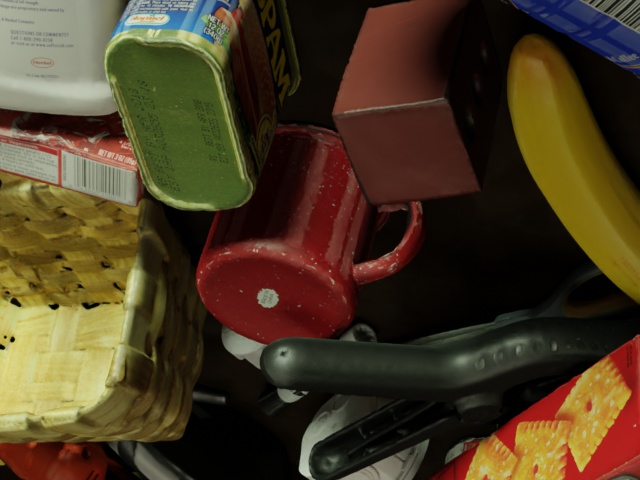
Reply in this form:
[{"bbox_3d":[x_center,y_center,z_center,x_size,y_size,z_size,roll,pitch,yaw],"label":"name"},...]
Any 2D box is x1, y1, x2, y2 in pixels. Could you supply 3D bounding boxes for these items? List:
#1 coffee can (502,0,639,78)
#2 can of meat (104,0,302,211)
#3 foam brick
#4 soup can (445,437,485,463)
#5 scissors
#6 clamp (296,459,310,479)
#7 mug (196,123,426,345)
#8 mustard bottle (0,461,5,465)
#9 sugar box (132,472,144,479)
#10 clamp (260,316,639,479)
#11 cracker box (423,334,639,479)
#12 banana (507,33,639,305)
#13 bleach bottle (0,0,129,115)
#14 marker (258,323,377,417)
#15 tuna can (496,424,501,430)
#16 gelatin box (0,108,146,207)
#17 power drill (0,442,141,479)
[{"bbox_3d":[0.077,-0.129,0.351,0.140,0.102,0.103,25,139,-12],"label":"coffee can"},{"bbox_3d":[-0.050,-0.075,0.468,0.057,0.084,0.102,3,138,14],"label":"can of meat"},{"bbox_3d":[0.044,-0.061,0.458,0.051,0.078,0.053,-4,136,24],"label":"foam brick"},{"bbox_3d":[0.110,0.190,0.705,0.068,0.102,0.068,9,140,8],"label":"soup can"},{"bbox_3d":[0.129,0.059,0.616,0.096,0.016,0.202,37,136,-23],"label":"scissors"},{"bbox_3d":[0.018,0.223,0.770,0.171,0.039,0.120,28,101,-39],"label":"clamp"},{"bbox_3d":[-0.004,0.001,0.541,0.117,0.081,0.093,-2,137,21],"label":"mug"},{"bbox_3d":[-0.320,0.121,0.799,0.191,0.058,0.096,29,140,-16],"label":"mustard bottle"},{"bbox_3d":[-0.150,0.260,0.914,0.093,0.048,0.176,-2,136,20],"label":"sugar box"},{"bbox_3d":[0.077,0.083,0.576,0.210,0.036,0.164,-8,150,-3],"label":"clamp"},{"bbox_3d":[0.166,0.149,0.573,0.164,0.072,0.214,23,141,-16],"label":"cracker box"},{"bbox_3d":[0.137,-0.019,0.494,0.197,0.037,0.070,46,161,-21],"label":"banana"},{"bbox_3d":[-0.117,-0.164,0.404,0.102,0.068,0.251,5,136,-6],"label":"bleach bottle"},{"bbox_3d":[-0.005,0.086,0.687,0.020,0.020,0.121,31,138,-17],"label":"marker"},{"bbox_3d":[0.152,0.107,0.649,0.086,0.033,0.086,9,139,8],"label":"tuna can"},{"bbox_3d":[-0.118,-0.061,0.514,0.089,0.073,0.030,15,139,2],"label":"gelatin box"},{"bbox_3d":[-0.191,0.155,0.766,0.185,0.057,0.187,30,161,36],"label":"power drill"}]
